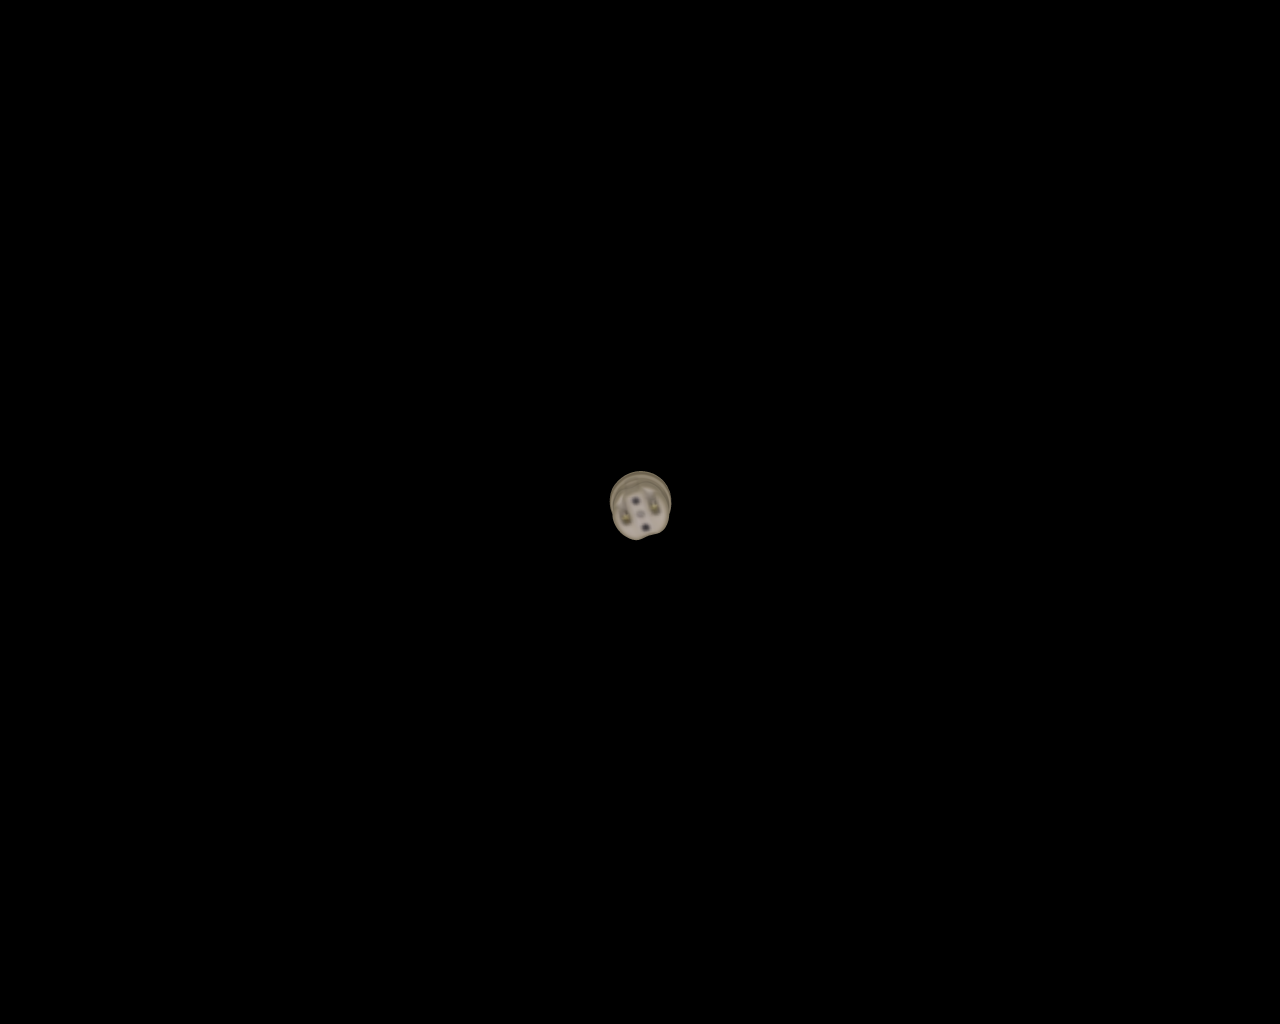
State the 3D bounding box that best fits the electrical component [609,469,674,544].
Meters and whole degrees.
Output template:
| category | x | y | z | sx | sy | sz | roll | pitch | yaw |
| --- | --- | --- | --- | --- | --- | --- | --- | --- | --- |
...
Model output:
| category | x | y | z | sx | sy | sz | roll | pitch | yaw |
| --- | --- | --- | --- | --- | --- | --- | --- | --- | --- |
| electrical component | 0.001 | -0.003 | 0.650 | 0.040 | 0.040 | 0.046 | 0 | 12 | 0 |
